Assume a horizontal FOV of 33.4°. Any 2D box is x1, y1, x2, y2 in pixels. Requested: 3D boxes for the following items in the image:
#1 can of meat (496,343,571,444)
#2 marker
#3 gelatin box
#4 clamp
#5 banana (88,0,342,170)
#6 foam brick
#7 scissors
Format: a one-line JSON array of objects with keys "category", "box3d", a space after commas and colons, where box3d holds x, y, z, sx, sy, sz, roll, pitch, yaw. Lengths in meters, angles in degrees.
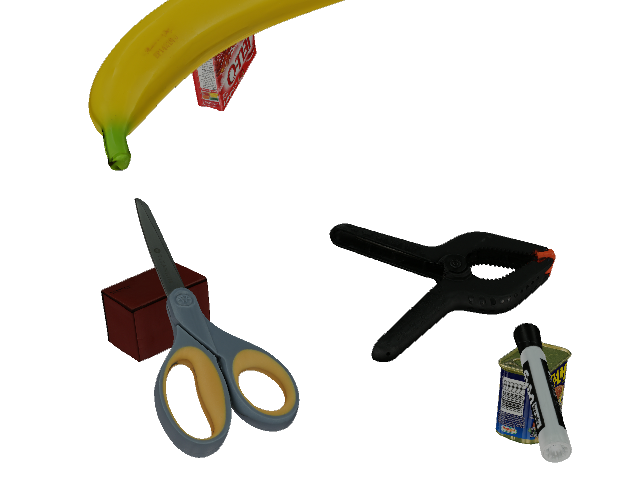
[{"category": "can of meat", "box3d": [0.233, 0.167, 1.174, 0.058, 0.084, 0.101, 11, 16, 30]}, {"category": "marker", "box3d": [0.146, 0.097, 0.711, 0.020, 0.020, 0.121, 0, 35, 0]}, {"category": "gelatin box", "box3d": [-0.089, -0.177, 0.990, 0.030, 0.089, 0.073, 14, -38, 14]}, {"category": "clamp", "box3d": [0.122, 0.042, 0.998, 0.210, 0.164, 0.036, -3, -44, -7]}, {"category": "banana", "box3d": [-0.050, -0.106, 0.551, 0.070, 0.197, 0.037, 40, -24, 20]}, {"category": "foam brick", "box3d": [-0.142, 0.060, 0.923, 0.078, 0.051, 0.053, -24, 32, -35]}, {"category": "scissors", "box3d": [-0.068, 0.049, 0.673, 0.096, 0.202, 0.016, 7, -46, -18]}]
